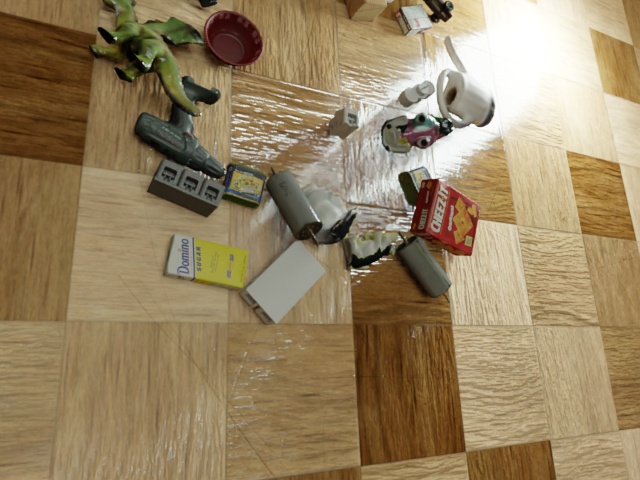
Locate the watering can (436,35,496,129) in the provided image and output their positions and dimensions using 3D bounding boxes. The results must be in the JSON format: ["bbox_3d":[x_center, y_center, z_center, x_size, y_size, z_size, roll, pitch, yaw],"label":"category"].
[{"bbox_3d":[0.484,-0.512,1.721,0.223,0.103,0.354,20,65,-23],"label":"watering can"}]

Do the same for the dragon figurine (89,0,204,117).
[{"bbox_3d":[-0.373,-0.459,1.212,0.411,0.120,0.247,39,54,2],"label":"dragon figurine"}]

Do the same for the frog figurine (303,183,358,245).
[{"bbox_3d":[0.004,-0.067,1.334,0.161,0.120,0.139,32,65,25],"label":"frog figurine"}]
